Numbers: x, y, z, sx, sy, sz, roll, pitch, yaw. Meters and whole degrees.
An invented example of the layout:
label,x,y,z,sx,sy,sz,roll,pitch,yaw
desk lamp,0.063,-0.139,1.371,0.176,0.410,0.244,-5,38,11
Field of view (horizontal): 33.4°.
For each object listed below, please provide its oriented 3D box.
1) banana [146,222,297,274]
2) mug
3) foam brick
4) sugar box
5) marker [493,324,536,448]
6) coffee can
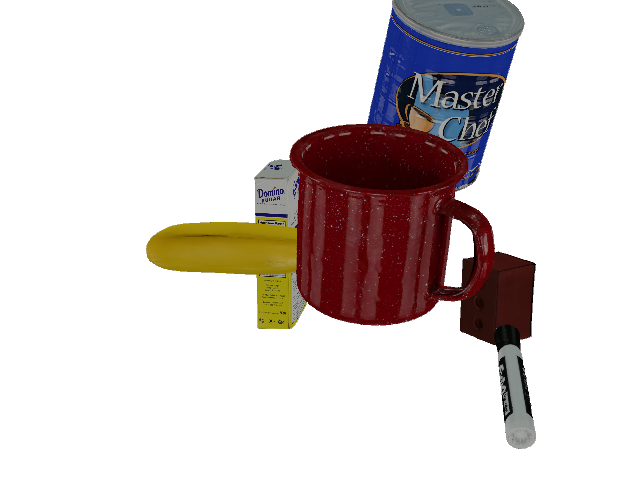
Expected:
label,x,y,z,sx,sy,sz,roll,pitch,yaw
banana,-0.070,0.009,0.800,0.198,0.037,0.069,2,-15,33
mug,0.039,-0.005,0.565,0.117,0.081,0.093,19,31,29
foam brick,0.173,0.056,1.047,0.051,0.078,0.053,-11,19,-34
sugar box,-0.045,0.003,1.203,0.048,0.176,0.093,0,16,11
marker,0.132,0.096,0.729,0.020,0.020,0.121,0,30,5
coffee can,0.095,-0.124,0.859,0.102,0.140,0.103,7,38,-6
